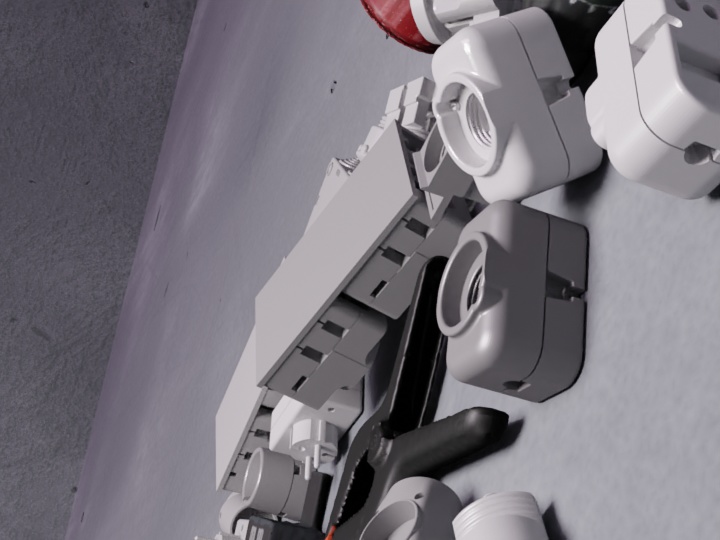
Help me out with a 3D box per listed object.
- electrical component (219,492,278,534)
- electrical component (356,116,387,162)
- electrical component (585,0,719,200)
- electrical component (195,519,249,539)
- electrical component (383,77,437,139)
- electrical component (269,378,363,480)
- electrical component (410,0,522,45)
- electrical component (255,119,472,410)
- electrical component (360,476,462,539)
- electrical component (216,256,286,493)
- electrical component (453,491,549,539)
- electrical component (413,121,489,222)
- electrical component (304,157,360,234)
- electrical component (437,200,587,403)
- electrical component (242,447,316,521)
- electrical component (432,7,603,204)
[{"bbox_3d":[-0.104,0.225,0.970,0.081,0.043,0.043,176,110,-72],"label":"electrical component"},{"bbox_3d":[0.029,-0.107,0.871,0.062,0.048,0.048,-65,17,3],"label":"electrical component"},{"bbox_3d":[0.140,-0.082,0.477,0.059,0.054,0.095,126,154,-48],"label":"electrical component"},{"bbox_3d":[-0.103,0.240,0.895,0.047,0.077,0.065,151,133,-67],"label":"electrical component"},{"bbox_3d":[0.043,-0.109,0.817,0.066,0.048,0.055,-12,60,57],"label":"electrical component"},{"bbox_3d":[-0.036,0.127,0.842,0.083,0.047,0.075,124,156,-43],"label":"electrical component"},{"bbox_3d":[0.068,-0.173,0.678,0.057,0.058,0.078,-6,72,31],"label":"electrical component"},{"bbox_3d":[0.000,0.000,0.773,0.186,0.060,0.105,-51,25,25],"label":"electrical component"},{"bbox_3d":[0.015,0.163,0.594,0.079,0.044,0.077,-30,22,31],"label":"electrical component"},{"bbox_3d":[-0.068,0.098,0.949,0.105,0.060,0.186,-103,34,-59],"label":"electrical component"},{"bbox_3d":[0.070,0.137,0.506,0.081,0.043,0.043,-99,31,-55],"label":"electrical component"},{"bbox_3d":[0.072,-0.069,0.661,0.042,0.064,0.081,-98,30,-52],"label":"electrical component"},{"bbox_3d":[-0.010,-0.043,0.920,0.099,0.048,0.099,-121,50,-68],"label":"electrical component"},{"bbox_3d":[0.079,0.015,0.566,0.054,0.059,0.095,136,147,-58],"label":"electrical component"},{"bbox_3d":[-0.068,0.177,0.896,0.055,0.047,0.055,-163,90,-73],"label":"electrical component"},{"bbox_3d":[0.081,-0.086,0.582,0.095,0.059,0.054,68,157,1],"label":"electrical component"}]
